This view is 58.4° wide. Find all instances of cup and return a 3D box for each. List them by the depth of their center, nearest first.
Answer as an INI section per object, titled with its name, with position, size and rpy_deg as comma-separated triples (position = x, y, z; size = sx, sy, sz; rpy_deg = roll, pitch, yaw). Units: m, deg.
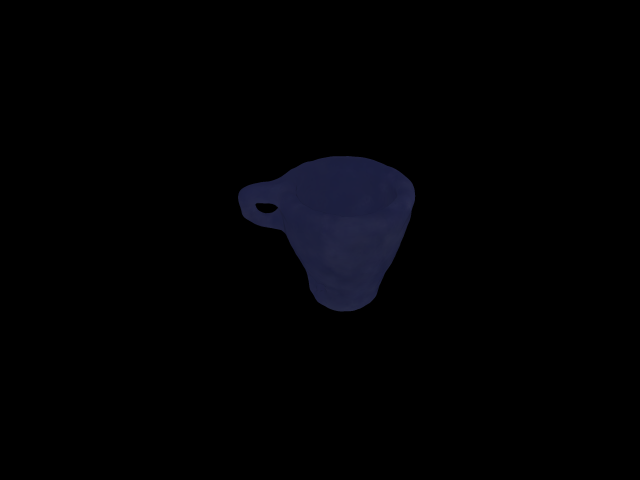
[cup]
position = 0.004, 0.001, 0.400
size = 0.117, 0.095, 0.091
rpy_deg = 2, 36, 2
